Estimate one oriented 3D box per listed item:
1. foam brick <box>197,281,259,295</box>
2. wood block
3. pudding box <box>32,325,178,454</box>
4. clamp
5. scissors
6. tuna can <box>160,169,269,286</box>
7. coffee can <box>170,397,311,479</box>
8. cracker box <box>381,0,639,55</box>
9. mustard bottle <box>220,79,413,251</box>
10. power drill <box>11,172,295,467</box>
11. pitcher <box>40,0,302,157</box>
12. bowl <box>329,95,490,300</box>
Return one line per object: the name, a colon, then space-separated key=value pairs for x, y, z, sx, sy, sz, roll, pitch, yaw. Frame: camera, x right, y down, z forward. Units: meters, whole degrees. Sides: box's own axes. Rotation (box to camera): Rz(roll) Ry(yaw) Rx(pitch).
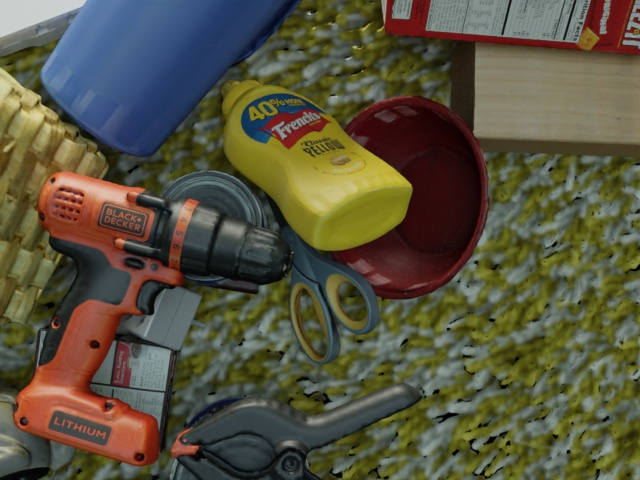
foam brick: x=-0.070 y=0.014 z=0.857 sx=0.053 sy=0.078 sz=0.051 roll=10 pitch=85 yaw=-5
wood block: x=0.218 y=-0.118 z=0.878 sx=0.206 sy=0.091 sz=0.090 roll=2 pitch=87 yaw=-4
pudding box: x=-0.176 y=0.121 z=0.864 sx=0.113 sy=0.039 sz=0.090 roll=8 pitch=90 yaw=-1
clamp: x=-0.012 y=0.141 z=0.732 sx=0.171 sy=0.039 sz=0.120 roll=16 pitch=85 yaw=-4
scissors: x=-0.006 y=0.001 z=0.869 sx=0.096 sy=0.016 sz=0.202 roll=-13 pitch=90 yaw=39
tuna can: x=-0.082 y=-0.009 z=0.799 sx=0.086 sy=0.034 sz=0.086 roll=0 pitch=85 yaw=3
coffee can: x=-0.062 y=0.178 z=0.818 sx=0.102 sy=0.140 sz=0.103 roll=0 pitch=87 yaw=-5
cracker box: x=0.154 y=-0.225 z=0.843 sx=0.213 sy=0.072 sz=0.164 roll=4 pitch=42 yaw=-4
mustard bottle: x=-0.021 y=-0.071 z=0.841 sx=0.096 sy=0.058 sz=0.192 roll=-19 pitch=48 yaw=-32
power drill: x=-0.126 y=0.058 z=0.753 sx=0.184 sy=0.057 sz=0.187 roll=15 pitch=87 yaw=5
pitcher: x=-0.097 y=-0.183 z=0.822 sx=0.149 sy=0.145 sz=0.243 roll=36 pitch=100 yaw=-17
bowl: x=0.077 y=-0.032 z=0.858 sx=0.162 sy=0.055 sz=0.162 roll=-3 pitch=85 yaw=38
